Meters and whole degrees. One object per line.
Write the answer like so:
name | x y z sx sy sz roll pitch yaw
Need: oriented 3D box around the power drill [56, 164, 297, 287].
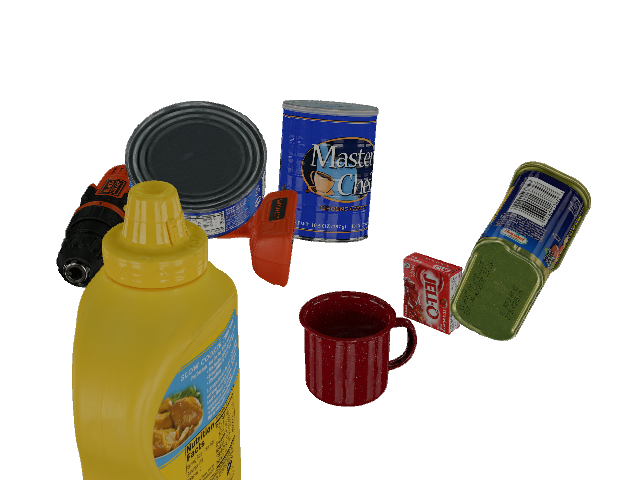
power drill | -0.116 -0.007 0.902 0.187 0.057 0.184 8 28 0

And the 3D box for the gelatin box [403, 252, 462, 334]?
gelatin box | 0.142 0.067 1.361 0.073 0.089 0.030 21 35 37

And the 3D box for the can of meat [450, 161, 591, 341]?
can of meat | 0.137 0.010 0.742 0.057 0.083 0.102 29 -38 12

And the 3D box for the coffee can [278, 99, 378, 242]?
coffee can | 0.006 -0.077 1.150 0.103 0.140 0.103 4 12 -1

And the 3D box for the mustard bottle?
mustard bottle | -0.066 0.066 0.446 0.058 0.192 0.096 12 28 18

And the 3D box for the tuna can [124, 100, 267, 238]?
tuna can | -0.076 -0.043 0.656 0.086 0.086 0.034 0 -35 -3

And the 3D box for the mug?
mug | 0.037 0.105 1.039 0.117 0.081 0.093 -8 28 -15
